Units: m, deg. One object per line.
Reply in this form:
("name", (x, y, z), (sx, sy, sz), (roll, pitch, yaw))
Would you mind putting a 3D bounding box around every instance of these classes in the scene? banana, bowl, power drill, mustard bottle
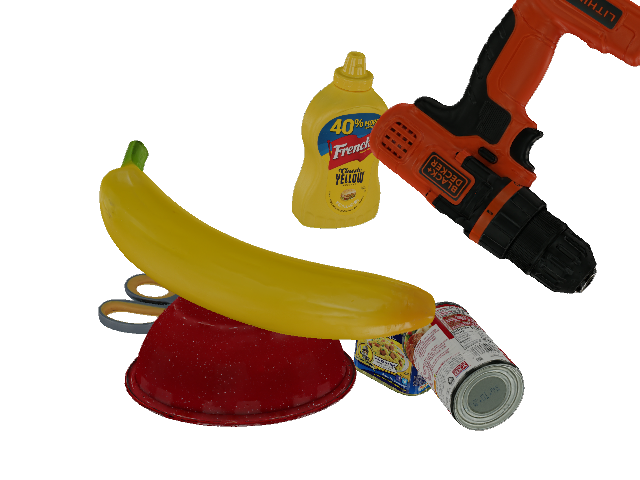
("banana", (-0.042, 0.006, 0.520), (0.198, 0.069, 0.037), (29, -30, 23))
("bowl", (-0.055, 0.068, 0.737), (0.162, 0.055, 0.162), (0, 17, 0))
("power drill", (0.148, -0.081, 0.717), (0.184, 0.188, 0.057), (39, 14, 14))
("mustard bottle", (0.026, -0.108, 1.136), (0.096, 0.192, 0.058), (-6, 32, -22))

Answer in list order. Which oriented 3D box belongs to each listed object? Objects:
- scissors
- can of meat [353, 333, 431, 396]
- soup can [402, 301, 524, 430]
("scissors", (-0.111, 0.065, 1.031), (0.201, 0.016, 0.096), (2, 33, -4))
("can of meat", (0.087, 0.118, 1.213), (0.102, 0.084, 0.057), (26, 33, 36))
("soup can", (0.120, 0.105, 0.906), (0.068, 0.068, 0.102), (0, 25, -21))
